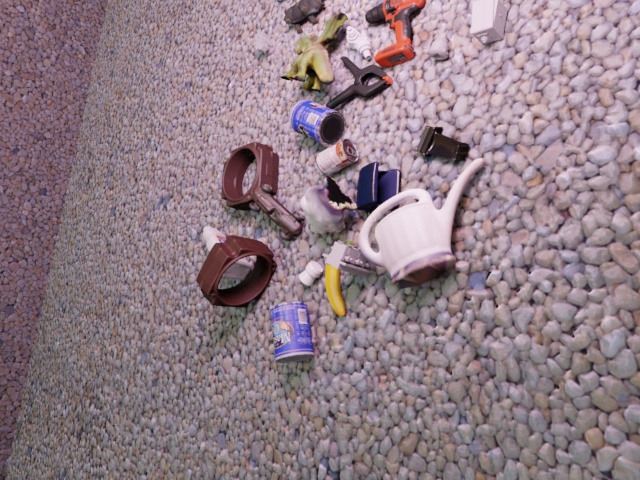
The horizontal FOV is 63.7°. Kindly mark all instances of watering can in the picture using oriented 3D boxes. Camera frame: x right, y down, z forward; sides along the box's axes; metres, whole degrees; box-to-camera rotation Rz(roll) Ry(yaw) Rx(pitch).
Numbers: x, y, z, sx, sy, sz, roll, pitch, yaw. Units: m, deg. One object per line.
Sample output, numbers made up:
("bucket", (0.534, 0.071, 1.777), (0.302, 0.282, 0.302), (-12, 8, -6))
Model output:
("watering can", (0.240, -0.026, 1.155), (0.344, 0.229, 0.103), (-30, -31, 26))

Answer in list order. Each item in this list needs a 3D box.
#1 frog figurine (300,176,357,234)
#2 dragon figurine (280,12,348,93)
("frog figurine", (0.004, -0.068, 1.359), (0.137, 0.156, 0.125), (34, 39, -8))
("dragon figurine", (0.004, -0.553, 1.493), (0.121, 0.242, 0.414), (23, 4, -29))
